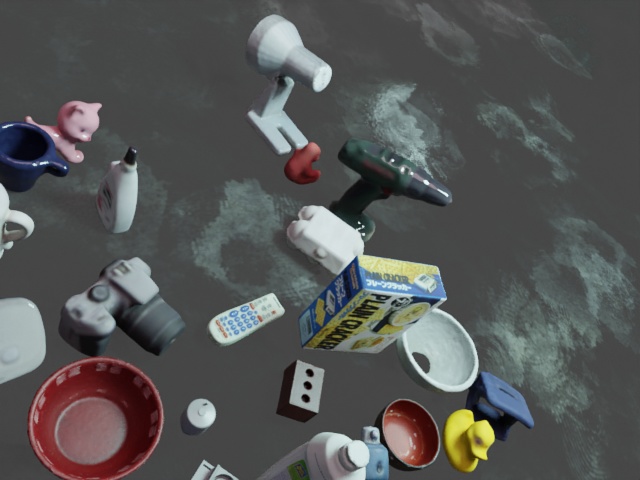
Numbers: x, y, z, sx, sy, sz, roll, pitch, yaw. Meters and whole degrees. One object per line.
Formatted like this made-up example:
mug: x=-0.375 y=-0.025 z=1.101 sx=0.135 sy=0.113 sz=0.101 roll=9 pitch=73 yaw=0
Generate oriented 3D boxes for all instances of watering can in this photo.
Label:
watering can: x=-0.466 y=-0.045 z=0.737 sx=0.173 sy=0.193 sz=0.101 roll=-3 pitch=58 yaw=-34

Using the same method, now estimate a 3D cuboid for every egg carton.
egg carton: x=0.010 y=0.004 z=1.096 sx=0.150 sy=0.069 sz=0.107 roll=35 pitch=45 yaw=-5

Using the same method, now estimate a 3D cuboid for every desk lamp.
desk lamp: x=-0.073 y=-0.325 z=1.195 sx=0.203 sy=0.213 sz=0.118 roll=50 pitch=46 yaw=10

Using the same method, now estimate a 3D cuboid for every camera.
camera: x=-0.268 y=0.106 z=0.814 sx=0.137 sy=0.100 sz=0.143 roll=41 pitch=45 yaw=1

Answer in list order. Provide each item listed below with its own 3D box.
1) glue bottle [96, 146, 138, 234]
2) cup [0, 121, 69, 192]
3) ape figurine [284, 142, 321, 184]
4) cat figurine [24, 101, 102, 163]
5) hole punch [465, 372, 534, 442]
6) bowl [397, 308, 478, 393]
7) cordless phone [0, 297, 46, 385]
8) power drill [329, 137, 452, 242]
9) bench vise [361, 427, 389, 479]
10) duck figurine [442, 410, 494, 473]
glue bottle: x=-0.308 y=-0.086 z=0.886 sx=0.037 sy=0.173 sz=0.078 roll=-17 pitch=67 yaw=-40
cup: x=-0.444 y=-0.113 z=0.874 sx=0.118 sy=0.094 sz=0.091 roll=26 pitch=46 yaw=-13
ape figurine: x=-0.029 y=-0.163 z=1.184 sx=0.076 sy=0.092 sz=0.077 roll=-4 pitch=59 yaw=-35
cat figurine: x=-0.418 y=-0.185 z=0.932 sx=0.128 sy=0.117 sz=0.067 roll=-12 pitch=64 yaw=-38
hole punch: x=0.332 y=0.298 z=1.060 sx=0.109 sy=0.091 sz=0.101 roll=32 pitch=45 yaw=-8
bowl: x=0.203 y=0.212 z=1.055 sx=0.168 sy=0.074 sz=0.167 roll=18 pitch=49 yaw=-21
cordless phone: x=-0.399 y=0.104 z=0.671 sx=0.148 sy=0.184 sz=0.094 roll=-19 pitch=68 yaw=-41
power drill: x=0.118 y=-0.092 z=1.141 sx=0.230 sy=0.208 sz=0.076 roll=36 pitch=45 yaw=-4
bench vise: x=0.086 y=0.353 z=0.768 sx=0.122 sy=0.219 sz=0.207 roll=-7 pitch=60 yaw=-36
duck figurine: x=0.263 y=0.339 z=0.988 sx=0.078 sy=0.086 sz=0.104 roll=22 pitch=47 yaw=-17
